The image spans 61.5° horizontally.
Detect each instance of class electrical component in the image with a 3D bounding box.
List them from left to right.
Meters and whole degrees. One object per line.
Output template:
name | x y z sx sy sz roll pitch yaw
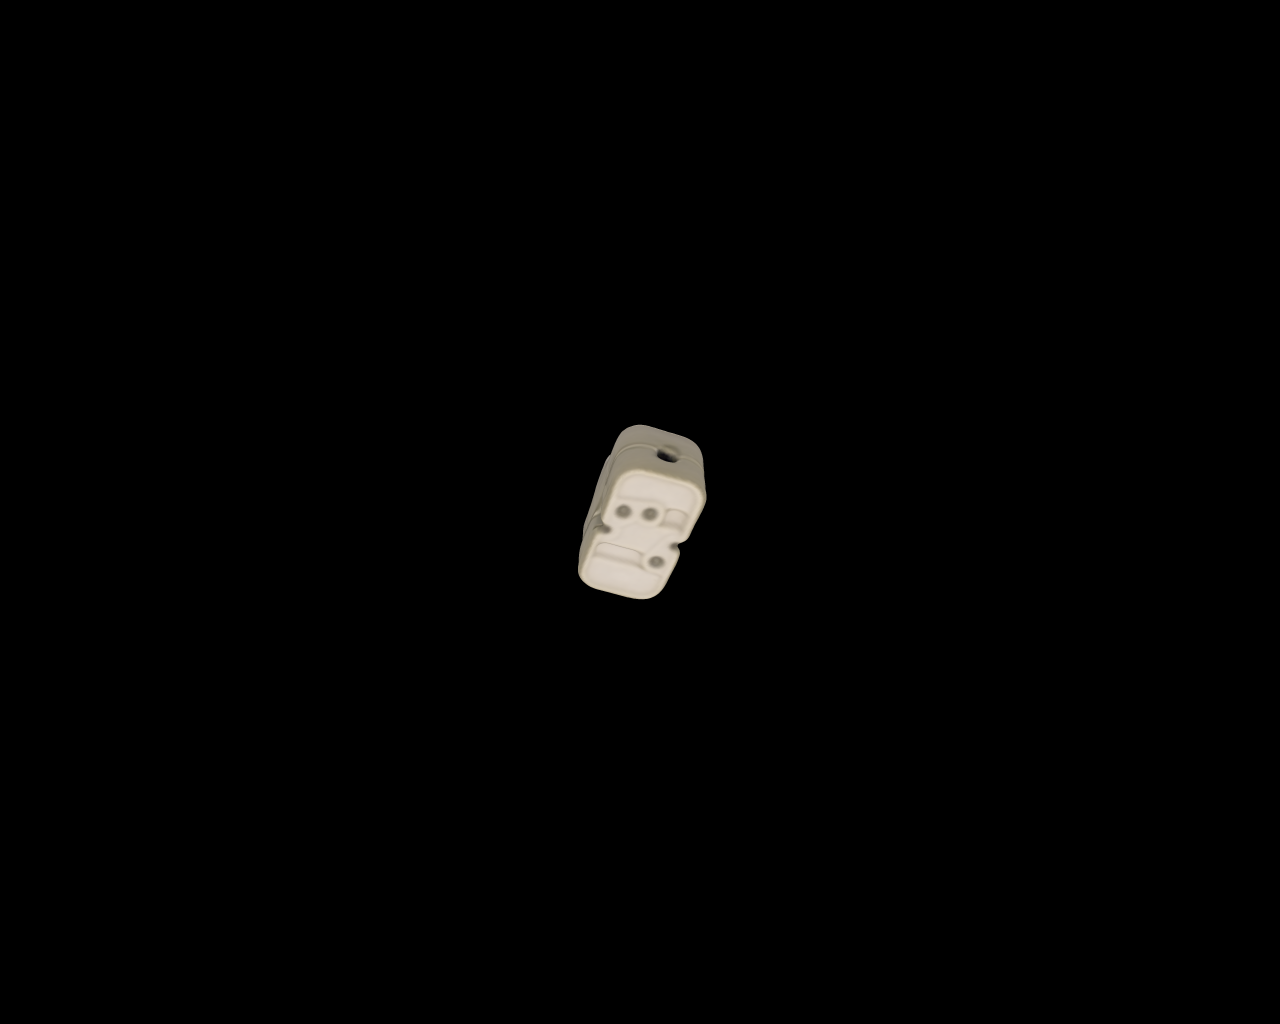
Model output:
electrical component | 0.001 -0.003 0.650 0.054 0.095 0.059 15 36 -11
